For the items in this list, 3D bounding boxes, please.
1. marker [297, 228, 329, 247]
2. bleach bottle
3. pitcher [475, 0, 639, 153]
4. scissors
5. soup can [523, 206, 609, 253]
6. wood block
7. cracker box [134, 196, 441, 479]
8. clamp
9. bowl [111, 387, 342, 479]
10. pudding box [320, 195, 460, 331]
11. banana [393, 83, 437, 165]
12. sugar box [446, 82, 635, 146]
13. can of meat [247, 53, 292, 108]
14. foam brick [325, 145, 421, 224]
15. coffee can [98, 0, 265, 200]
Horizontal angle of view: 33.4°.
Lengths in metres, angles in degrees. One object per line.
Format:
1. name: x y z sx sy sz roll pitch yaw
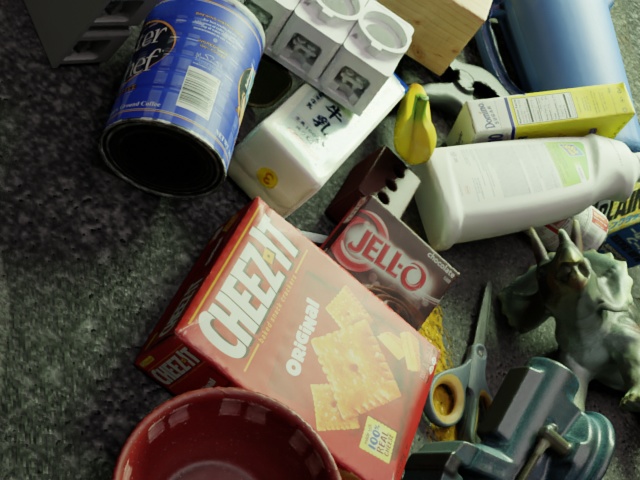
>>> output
1. marker: -0.006 0.001 0.949 0.120 0.020 0.020 12 57 -36
2. bleach bottle: 0.225 -0.055 1.077 0.250 0.068 0.102 -7 62 -14
3. pitcher: 0.290 -0.193 1.267 0.144 0.149 0.243 22 52 -56
4. scissors: 0.134 0.109 1.007 0.096 0.016 0.201 24 50 -29
5. soup can: 0.256 -0.026 1.163 0.102 0.069 0.068 33 47 -22
6. wood block: 0.072 -0.278 1.117 0.206 0.090 0.090 31 47 -9
7. cracker box: -0.015 0.092 0.845 0.213 0.072 0.164 41 44 -13
8. clamp: 0.144 -0.163 1.174 0.209 0.036 0.164 33 48 -17
9. bowl: -0.067 0.185 0.732 0.162 0.055 0.162 9 57 -14
10. pudding box: 0.053 0.029 0.941 0.113 0.039 0.090 41 78 -16
11. banana: 0.093 -0.109 1.014 0.037 0.070 0.198 17 11 -2
12. sugar box: 0.230 -0.119 1.125 0.176 0.093 0.048 -11 71 -10
13. can of meat: -0.075 -0.182 0.979 0.102 0.058 0.084 22 50 -29
14. foam brick: 0.051 -0.041 1.003 0.053 0.051 0.078 44 43 -12
15. coffee can: -0.109 -0.118 0.861 0.102 0.103 0.140 29 56 -25
